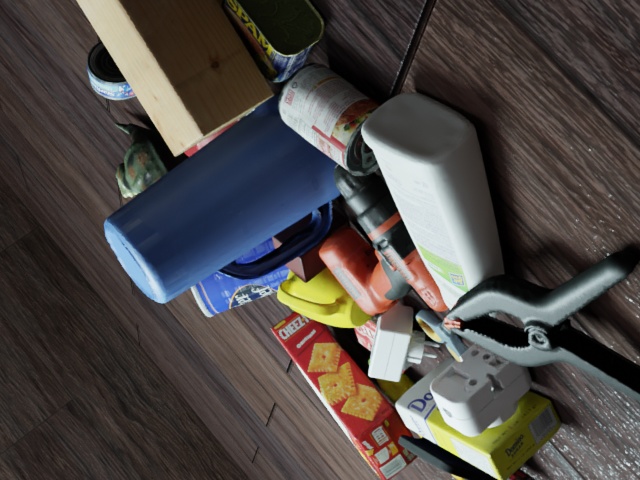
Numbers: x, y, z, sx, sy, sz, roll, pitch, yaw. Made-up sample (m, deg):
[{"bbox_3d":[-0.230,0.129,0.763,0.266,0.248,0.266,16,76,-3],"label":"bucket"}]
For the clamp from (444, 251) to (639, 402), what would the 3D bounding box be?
[{"bbox_3d":[0.201,0.080,0.902,0.210,0.036,0.164,-4,125,47],"label":"clamp"}]

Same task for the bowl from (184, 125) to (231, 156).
[{"bbox_3d":[-0.159,-0.154,1.360,0.162,0.055,0.162,45,160,21],"label":"bowl"}]

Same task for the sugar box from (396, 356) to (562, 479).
[{"bbox_3d":[0.167,0.188,1.156,0.176,0.093,0.048,21,143,57],"label":"sugar box"}]

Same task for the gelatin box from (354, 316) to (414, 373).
[{"bbox_3d":[0.076,0.116,1.335,0.089,0.030,0.073,33,153,43],"label":"gelatin box"}]

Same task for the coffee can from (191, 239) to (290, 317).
[{"bbox_3d":[-0.093,0.026,1.348,0.103,0.140,0.103,-21,-90,-86],"label":"coffee can"}]

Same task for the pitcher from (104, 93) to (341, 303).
[{"bbox_3d":[-0.099,-0.032,1.143,0.149,0.242,0.145,50,162,12],"label":"pitcher"}]

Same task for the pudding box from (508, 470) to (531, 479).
[{"bbox_3d":[0.231,0.321,1.330,0.090,0.039,0.113,29,150,50],"label":"pudding box"}]

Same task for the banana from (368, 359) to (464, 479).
[{"bbox_3d":[0.125,0.226,1.380,0.198,0.037,0.069,50,-161,-1],"label":"banana"}]

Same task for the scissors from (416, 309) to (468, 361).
[{"bbox_3d":[0.145,0.107,1.121,0.096,0.016,0.202,46,175,-5],"label":"scissors"}]

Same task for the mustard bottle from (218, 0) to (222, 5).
[{"bbox_3d":[-0.103,-0.194,1.147,0.096,0.058,0.192,63,163,6],"label":"mustard bottle"}]

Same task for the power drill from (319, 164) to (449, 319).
[{"bbox_3d":[0.059,0.007,1.132,0.184,0.057,0.188,52,161,0],"label":"power drill"}]

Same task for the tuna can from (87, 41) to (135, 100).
[{"bbox_3d":[-0.267,-0.231,1.425,0.086,0.086,0.034,45,158,22],"label":"tuna can"}]

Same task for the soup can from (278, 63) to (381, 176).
[{"bbox_3d":[0.017,-0.114,0.998,0.102,0.068,0.068,40,158,34],"label":"soup can"}]

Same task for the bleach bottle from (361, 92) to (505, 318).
[{"bbox_3d":[0.116,-0.010,0.966,0.103,0.068,0.250,35,157,42],"label":"bleach bottle"}]

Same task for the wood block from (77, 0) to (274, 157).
[{"bbox_3d":[-0.146,-0.196,1.013,0.206,0.090,0.090,58,155,-6],"label":"wood block"}]

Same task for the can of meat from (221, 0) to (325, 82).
[{"bbox_3d":[-0.049,-0.206,1.004,0.102,0.057,0.084,52,164,2],"label":"can of meat"}]

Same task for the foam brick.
[{"bbox_3d":[-0.008,0.002,1.251,0.053,0.078,0.051,40,157,31],"label":"foam brick"}]

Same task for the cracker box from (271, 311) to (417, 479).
[{"bbox_3d":[0.037,0.207,1.455,0.214,0.072,0.164,50,174,36],"label":"cracker box"}]
